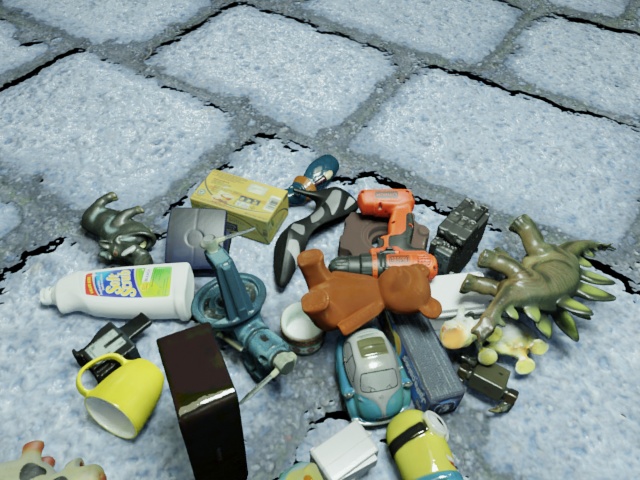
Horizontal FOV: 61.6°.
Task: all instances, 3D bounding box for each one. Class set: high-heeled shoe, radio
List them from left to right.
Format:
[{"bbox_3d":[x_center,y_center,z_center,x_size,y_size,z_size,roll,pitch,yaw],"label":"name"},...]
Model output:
[{"bbox_3d":[-0.150,0.222,0.698,0.073,0.229,0.131,-15,47,-20],"label":"radio"},{"bbox_3d":[-0.002,-0.003,1.021,0.145,0.086,0.249,19,59,-14],"label":"high-heeled shoe"}]

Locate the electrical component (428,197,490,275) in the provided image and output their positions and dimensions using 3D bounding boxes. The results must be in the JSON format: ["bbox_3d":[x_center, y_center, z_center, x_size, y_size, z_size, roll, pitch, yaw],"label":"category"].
[{"bbox_3d":[0.248,0.005,0.977,0.058,0.114,0.134,29,54,27],"label":"electrical component"}]

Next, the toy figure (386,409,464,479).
[{"bbox_3d":[0.146,0.315,0.721,0.089,0.082,0.180,-4,51,-8],"label":"toy figure"}]

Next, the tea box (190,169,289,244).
[{"bbox_3d":[-0.157,-0.067,1.061,0.170,0.068,0.098,18,49,15],"label":"tea box"}]

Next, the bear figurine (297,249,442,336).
[{"bbox_3d":[0.077,0.074,0.815,0.196,0.131,0.120,-13,49,10],"label":"bear figurine"}]

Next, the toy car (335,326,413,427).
[{"bbox_3d":[0.080,0.191,0.816,0.109,0.102,0.162,-6,51,-8],"label":"toy car"}]

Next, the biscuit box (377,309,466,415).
[{"bbox_3d":[0.155,0.176,0.857,0.063,0.059,0.203,-9,49,-15],"label":"biscuit box"}]

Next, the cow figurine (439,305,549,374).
[{"bbox_3d":[0.266,0.148,0.859,0.167,0.068,0.098,16,20,-8],"label":"cow figurine"}]

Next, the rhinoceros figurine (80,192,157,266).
[{"bbox_3d":[-0.374,-0.012,1.003,0.190,0.073,0.112,34,54,26],"label":"rhinoceros figurine"}]

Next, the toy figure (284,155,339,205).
[{"bbox_3d":[-0.020,-0.120,1.119,0.057,0.064,0.154,50,62,-10],"label":"toy figure"}]

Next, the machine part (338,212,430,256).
[{"bbox_3d":[0.119,0.008,1.011,0.179,0.056,0.179,0,49,0],"label":"machine part"}]

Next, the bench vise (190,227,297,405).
[{"bbox_3d":[-0.125,0.102,0.812,0.129,0.240,0.224,-24,37,-17],"label":"bench vise"}]

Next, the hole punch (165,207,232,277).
[{"bbox_3d":[-0.224,0.003,0.987,0.142,0.092,0.116,3,52,-3],"label":"hole punch"}]

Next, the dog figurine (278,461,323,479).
[{"bbox_3d":[-0.066,0.391,0.632,0.219,0.108,0.192,-21,53,-16],"label":"dog figurine"}]

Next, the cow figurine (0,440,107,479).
[{"bbox_3d":[-0.377,0.332,0.689,0.195,0.085,0.127,-11,44,-14],"label":"cow figurine"}]

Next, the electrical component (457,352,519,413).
[{"bbox_3d":[0.255,0.222,0.833,0.102,0.045,0.078,23,23,15],"label":"electrical component"}]

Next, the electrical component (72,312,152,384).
[{"bbox_3d":[-0.323,0.169,0.859,0.075,0.047,0.119,31,54,23],"label":"electrical component"}]

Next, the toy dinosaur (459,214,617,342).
[{"bbox_3d":[0.381,0.059,0.900,0.199,0.105,0.471,41,45,19],"label":"toy dinosaur"}]
